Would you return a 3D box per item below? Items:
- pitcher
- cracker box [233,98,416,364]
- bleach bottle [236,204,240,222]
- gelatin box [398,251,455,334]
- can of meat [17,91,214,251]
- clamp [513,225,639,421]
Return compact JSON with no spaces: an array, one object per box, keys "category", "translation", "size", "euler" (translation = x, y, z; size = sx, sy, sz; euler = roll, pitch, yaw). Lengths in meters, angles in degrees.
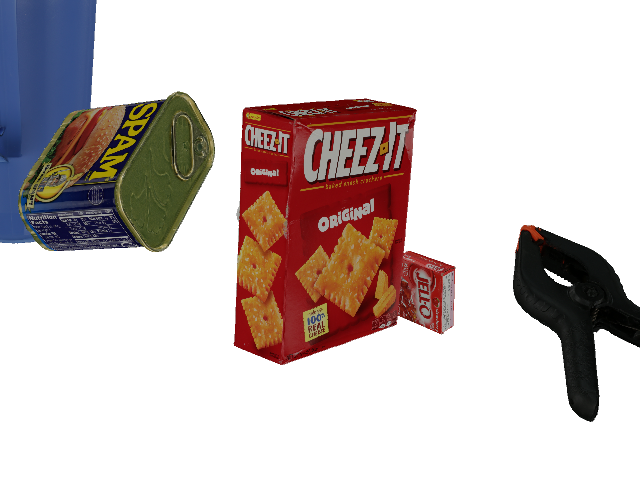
[{"category":"pitcher","translation":[-0.237,-0.120,0.812],"size":[0.145,0.243,0.148],"euler":[26,32,35]},{"category":"cracker box","translation":[0.006,-0.013,0.953],"size":[0.072,0.214,0.163],"euler":[17,20,40]},{"category":"bleach bottle","translation":[-0.054,0.005,1.237],"size":[0.102,0.068,0.251],"euler":[-8,29,-13]},{"category":"gelatin box","translation":[0.132,0.065,1.348],"size":[0.073,0.089,0.030],"euler":[22,36,39]},{"category":"can of meat","translation":[-0.125,-0.040,0.652],"size":[0.084,0.102,0.057],"euler":[-3,-45,29]},{"category":"clamp","translation":[0.201,0.051,0.759],"size":[0.120,0.039,0.171],"euler":[-3,45,-20]}]
